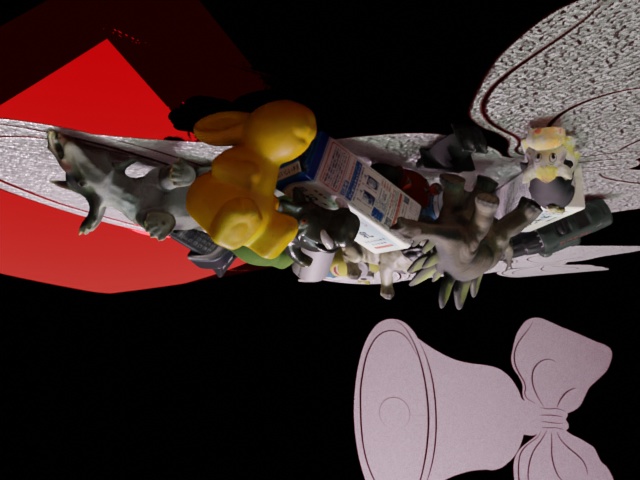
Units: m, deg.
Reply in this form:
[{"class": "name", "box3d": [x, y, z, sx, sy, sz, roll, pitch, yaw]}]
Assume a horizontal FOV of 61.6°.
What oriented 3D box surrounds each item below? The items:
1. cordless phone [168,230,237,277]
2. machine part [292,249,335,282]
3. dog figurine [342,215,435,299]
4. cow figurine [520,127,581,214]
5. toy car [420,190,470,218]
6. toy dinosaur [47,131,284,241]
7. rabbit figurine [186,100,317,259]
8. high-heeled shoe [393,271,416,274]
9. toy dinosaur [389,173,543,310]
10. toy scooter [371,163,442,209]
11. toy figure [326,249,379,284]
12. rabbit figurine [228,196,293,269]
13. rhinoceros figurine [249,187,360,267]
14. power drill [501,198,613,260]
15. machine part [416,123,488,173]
[{"class": "cordless phone", "box3d": [-0.240, -0.025, 1.100, 0.184, 0.146, 0.088, 32, 143, 5]}, {"class": "machine part", "box3d": [-0.002, -0.003, 1.010, 0.079, 0.079, 0.243, 2, 132, -14]}, {"class": "dog figurine", "box3d": [0.120, -0.008, 0.949, 0.172, 0.121, 0.190, 28, 146, 7]}, {"class": "cow figurine", "box3d": [0.307, -0.090, 0.722, 0.068, 0.098, 0.167, 1, 172, 31]}, {"class": "toy car", "box3d": [0.250, -0.049, 0.971, 0.161, 0.109, 0.103, 15, 149, -16]}, {"class": "toy dinosaur", "box3d": [-0.196, -0.063, 0.809, 0.404, 0.131, 0.192, 3, -177, -45]}, {"class": "rabbit figurine", "box3d": [-0.071, -0.085, 0.614, 0.121, 0.173, 0.163, 18, -158, -47]}, {"class": "high-heeled shoe", "box3d": [0.202, 0.034, 1.173, 0.249, 0.086, 0.145, -12, 173, -32]}, {"class": "toy dinosaur", "box3d": [0.237, 0.004, 0.828, 0.471, 0.198, 0.105, 2, -147, -49]}, {"class": "toy scooter", "box3d": [0.115, -0.073, 0.875, 0.135, 0.075, 0.184, 2, 165, -20]}, {"class": "toy figure", "box3d": [0.043, 0.036, 1.113, 0.180, 0.089, 0.082, 4, 168, 35]}, {"class": "rabbit figurine", "box3d": [-0.098, -0.045, 0.960, 0.159, 0.121, 0.170, 11, 139, -30]}, {"class": "rhinoceros figurine", "box3d": [-0.035, -0.025, 0.709, 0.191, 0.073, 0.112, 12, 148, 29]}, {"class": "power drill", "box3d": [0.481, -0.012, 1.127, 0.232, 0.086, 0.207, -26, 161, 18]}, {"class": "machine part", "box3d": [0.182, -0.118, 0.729, 0.084, 0.039, 0.139, 8, 171, -3]}]
